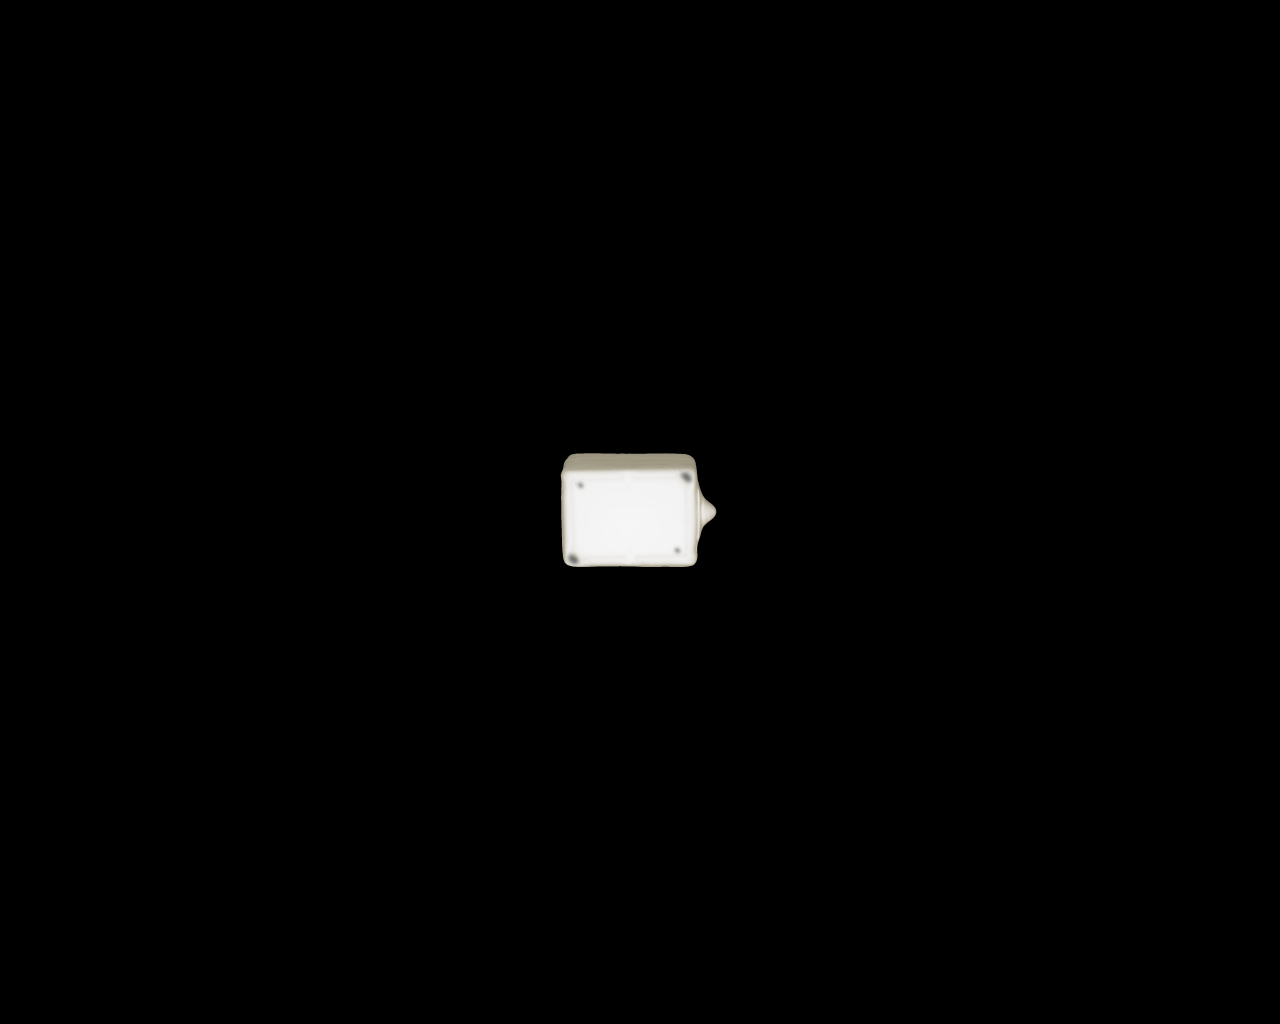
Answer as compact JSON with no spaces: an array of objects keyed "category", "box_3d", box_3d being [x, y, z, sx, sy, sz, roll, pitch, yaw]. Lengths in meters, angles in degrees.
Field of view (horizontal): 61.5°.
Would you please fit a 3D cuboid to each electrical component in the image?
[{"category":"electrical component","box_3d":[0.001,-0.003,0.650,0.096,0.061,0.061,0,13,0]}]
